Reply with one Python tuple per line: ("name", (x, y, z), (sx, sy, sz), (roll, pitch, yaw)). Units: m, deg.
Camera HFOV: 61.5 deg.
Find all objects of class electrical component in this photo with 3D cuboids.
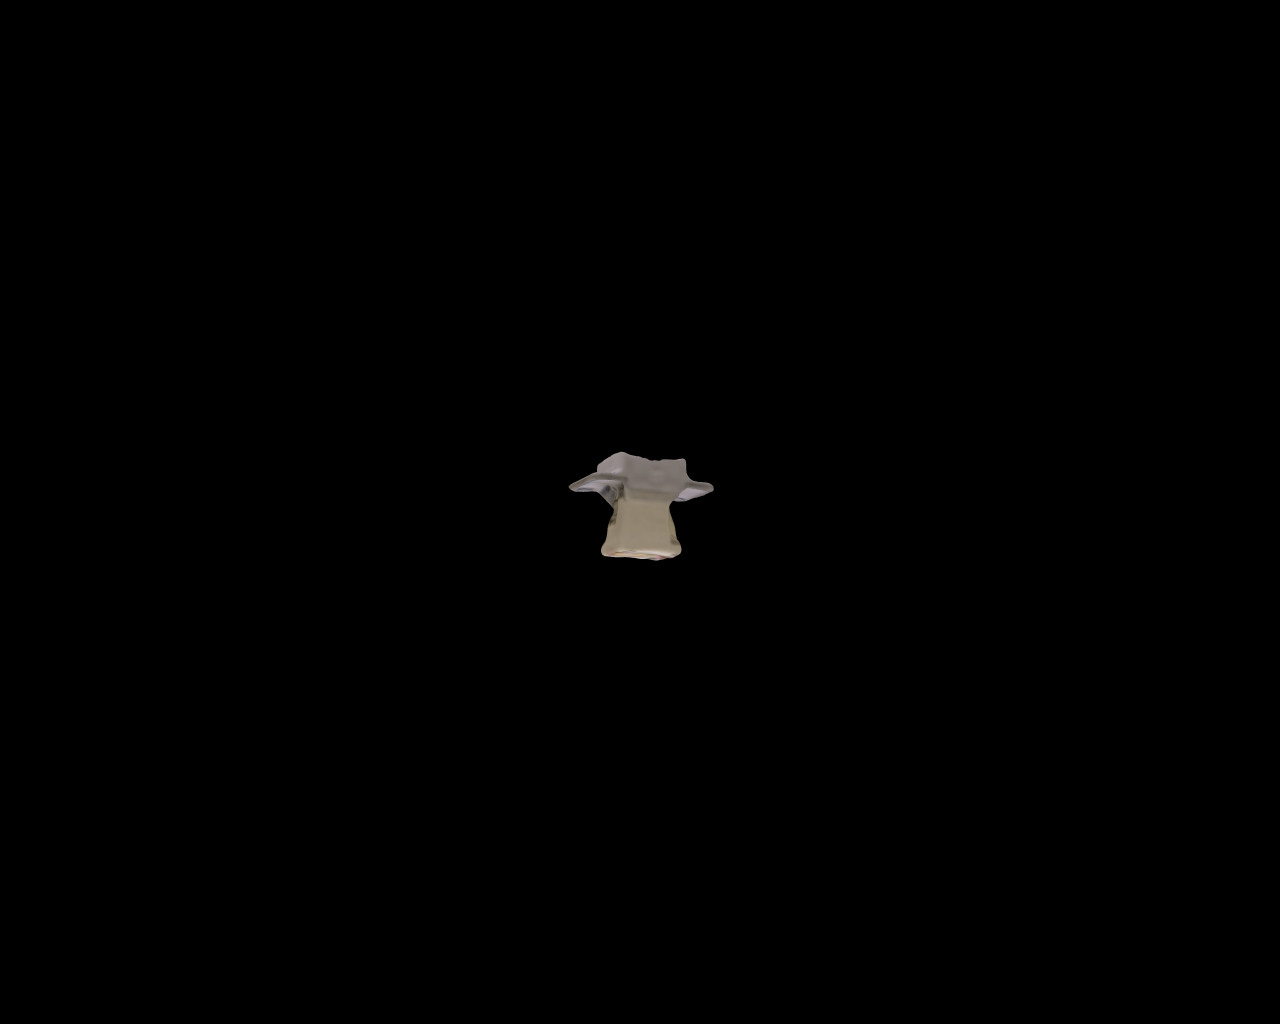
("electrical component", (0.001, -0.003, 0.650), (0.081, 0.063, 0.042), (5, -11, -24))
